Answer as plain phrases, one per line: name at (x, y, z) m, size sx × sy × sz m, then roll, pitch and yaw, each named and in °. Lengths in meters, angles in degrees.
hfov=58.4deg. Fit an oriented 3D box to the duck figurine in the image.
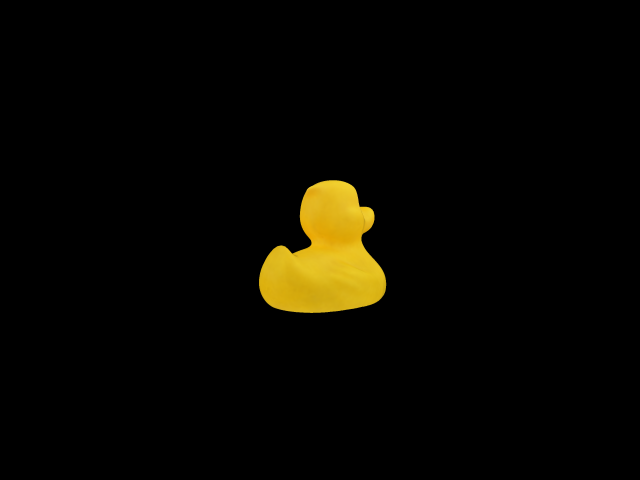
duck figurine at (0.004, 0.001, 0.400) m, size 0.077 × 0.086 × 0.105 m, roll 6°, pitch 9°, yaw 43°
